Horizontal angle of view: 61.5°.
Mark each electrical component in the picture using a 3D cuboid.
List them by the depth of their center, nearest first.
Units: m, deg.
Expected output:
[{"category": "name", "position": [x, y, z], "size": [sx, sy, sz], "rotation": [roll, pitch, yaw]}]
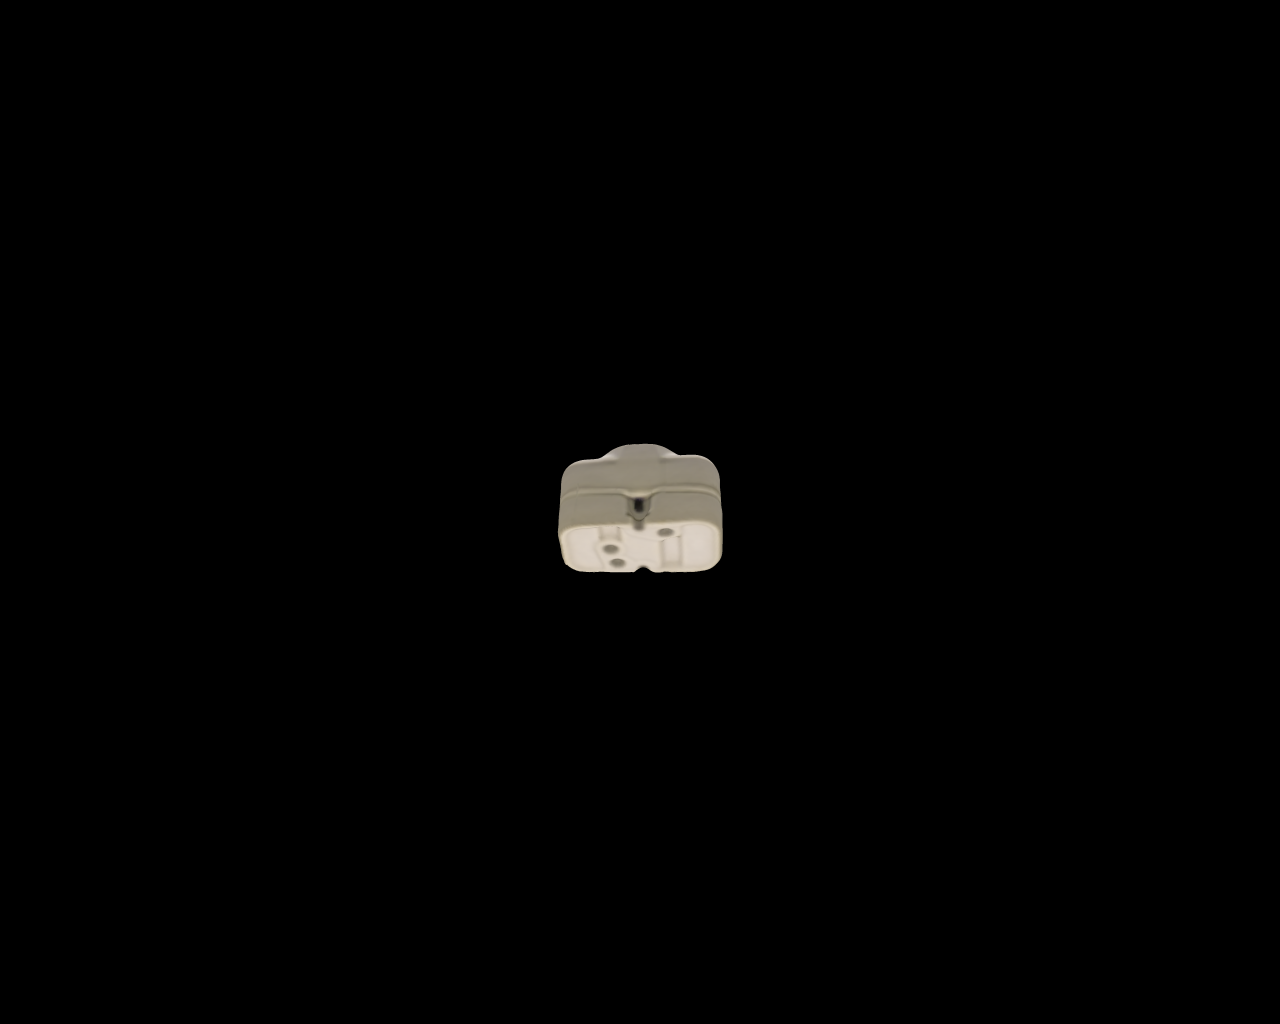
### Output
[{"category": "electrical component", "position": [0.001, -0.003, 0.650], "size": [0.095, 0.059, 0.053], "rotation": [-2, -36, 2]}]
